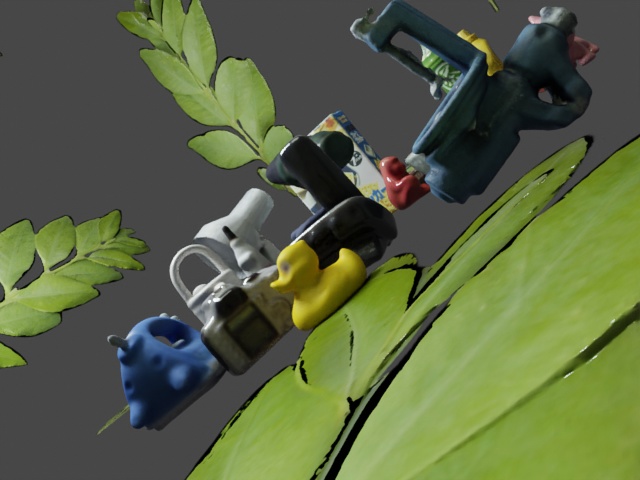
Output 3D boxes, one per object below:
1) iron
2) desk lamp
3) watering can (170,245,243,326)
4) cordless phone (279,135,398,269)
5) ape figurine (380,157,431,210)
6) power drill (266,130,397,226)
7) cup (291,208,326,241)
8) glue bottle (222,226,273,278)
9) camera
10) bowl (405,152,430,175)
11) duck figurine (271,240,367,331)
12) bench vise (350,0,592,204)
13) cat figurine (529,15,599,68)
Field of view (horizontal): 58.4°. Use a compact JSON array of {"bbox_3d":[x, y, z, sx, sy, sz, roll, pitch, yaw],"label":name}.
[{"bbox_3d":[-0.213,0.164,0.834,0.118,0.141,0.258,-39,2,6],"label":"iron"},{"bbox_3d":[-0.109,0.016,1.106,0.204,0.213,0.117,-42,3,-35],"label":"desk lamp"},{"bbox_3d":[-0.185,0.098,1.001,0.172,0.194,0.101,-37,4,45],"label":"watering can"},{"bbox_3d":[-0.004,-0.034,0.749,0.147,0.185,0.094,-39,3,23],"label":"cordless phone"},{"bbox_3d":[0.138,-0.103,0.978,0.076,0.092,0.078,-38,3,28],"label":"ape figurine"},{"bbox_3d":[0.012,-0.070,0.893,0.076,0.208,0.229,-41,3,-26],"label":"power drill"},{"bbox_3d":[0.009,0.003,0.951,0.091,0.095,0.118,-39,3,25],"label":"cup"},{"bbox_3d":[-0.101,0.045,0.924,0.037,0.173,0.078,-39,3,8],"label":"glue bottle"},{"bbox_3d":[-0.102,0.102,0.764,0.143,0.101,0.136,-41,3,-28],"label":"camera"},{"bbox_3d":[0.200,-0.133,0.771,0.167,0.075,0.167,-40,2,2],"label":"bowl"},{"bbox_3d":[-0.007,0.038,0.642,0.104,0.086,0.077,-40,3,-10],"label":"duck figurine"},{"bbox_3d":[0.149,-0.176,0.594,0.207,0.220,0.121,-40,3,-9],"label":"bench vise"},{"bbox_3d":[0.387,-0.326,0.928,0.067,0.118,0.128,-38,3,35],"label":"cat figurine"}]
